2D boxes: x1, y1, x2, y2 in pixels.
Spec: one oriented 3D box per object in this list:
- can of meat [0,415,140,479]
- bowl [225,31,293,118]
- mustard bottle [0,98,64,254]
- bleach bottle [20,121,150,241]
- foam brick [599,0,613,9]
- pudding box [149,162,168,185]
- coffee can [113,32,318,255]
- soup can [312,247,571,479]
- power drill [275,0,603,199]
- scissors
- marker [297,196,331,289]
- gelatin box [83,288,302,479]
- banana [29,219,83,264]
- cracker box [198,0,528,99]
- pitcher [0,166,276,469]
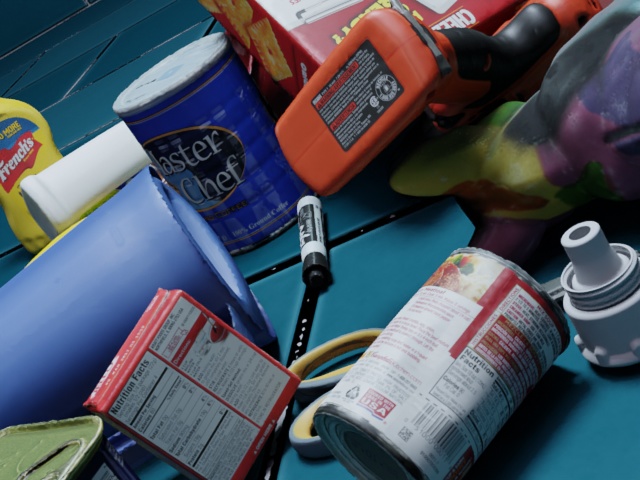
[{"bbox_3d":[-0.127,0.140,0.532,0.102,0.084,0.057,-14,28,38],"label":"can of meat"},{"bbox_3d":[-0.059,-0.134,0.974,0.055,0.162,0.162,8,15,-17],"label":"bowl"},{"bbox_3d":[-0.314,-0.086,1.097,0.096,0.191,0.058,-35,22,-5],"label":"mustard bottle"},{"bbox_3d":[-0.178,-0.094,1.076,0.250,0.068,0.103,-39,-8,-18],"label":"bleach bottle"},{"bbox_3d":[0.184,-0.123,0.696,0.078,0.053,0.051,-34,22,-2],"label":"foam brick"},{"bbox_3d":[-0.148,-0.017,0.921,0.090,0.039,0.114,-49,24,-8],"label":"pudding box"},{"bbox_3d":[-0.078,-0.073,0.826,0.103,0.140,0.103,-28,23,13],"label":"coffee can"},{"bbox_3d":[0.054,0.062,0.470,0.102,0.068,0.069,-46,26,-23],"label":"soup can"},{"bbox_3d":[0.062,-0.077,0.622,0.187,0.057,0.185,-18,-23,-50],"label":"power drill"},{"bbox_3d":[0.061,0.061,0.535,0.202,0.016,0.096,-19,28,32],"label":"scissors"},{"bbox_3d":[-0.005,0.001,0.738,0.020,0.020,0.121,-29,23,10],"label":"marker"},{"bbox_3d":[-0.064,0.078,0.547,0.030,0.089,0.073,-7,49,60],"label":"gelatin box"},{"bbox_3d":[-0.235,0.031,0.967,0.070,0.037,0.197,-3,35,23],"label":"banana"},{"bbox_3d":[0.021,-0.179,0.741,0.164,0.072,0.214,-33,62,-18],"label":"cracker box"},{"bbox_3d":[-0.153,0.080,0.649,0.243,0.145,0.149,-37,-2,0],"label":"pitcher"}]
